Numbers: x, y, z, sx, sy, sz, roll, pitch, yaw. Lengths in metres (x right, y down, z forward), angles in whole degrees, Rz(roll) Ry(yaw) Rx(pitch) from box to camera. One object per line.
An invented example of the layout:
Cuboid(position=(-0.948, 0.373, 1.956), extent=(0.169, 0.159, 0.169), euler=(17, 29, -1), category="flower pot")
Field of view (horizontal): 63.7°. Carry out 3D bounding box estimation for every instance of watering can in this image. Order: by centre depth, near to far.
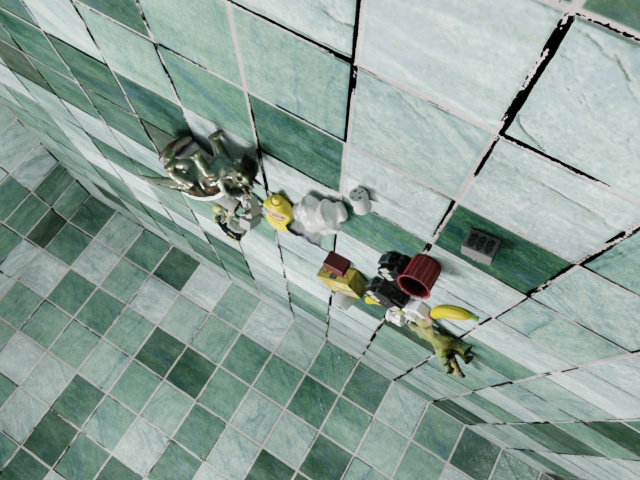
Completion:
Cuboid(position=(-0.350, -0.221, 1.553), extent=(0.345, 0.106, 0.221), euler=(-14, 126, 43), category="watering can")

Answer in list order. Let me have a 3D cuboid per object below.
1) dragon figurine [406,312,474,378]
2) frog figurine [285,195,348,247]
Cuboid(position=(0.409, 0.360, 1.826), extent=(0.246, 0.123, 0.402), euler=(43, 168, 33), category="dragon figurine")
Cuboid(position=(0.004, -0.069, 1.378), extent=(0.137, 0.125, 0.157), euler=(44, 124, -7), category="frog figurine")
